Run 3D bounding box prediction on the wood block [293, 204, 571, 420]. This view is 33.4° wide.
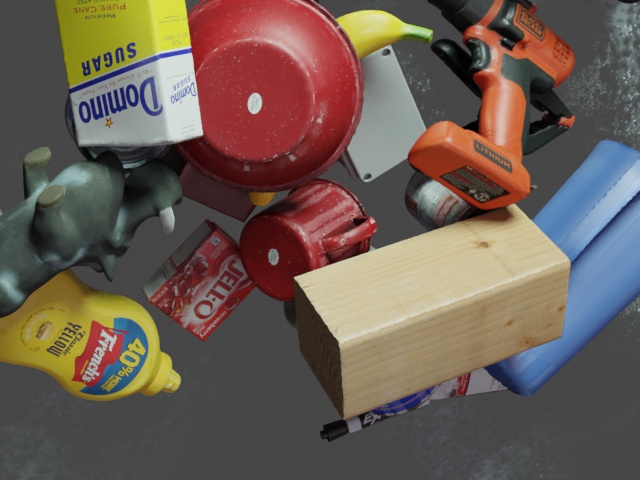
[{"bbox_3d":[0.091,0.056,0.878,0.205,0.091,0.090,-18,132,-16],"label":"wood block"}]

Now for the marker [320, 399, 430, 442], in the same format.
[{"bbox_3d":[0.056,0.182,1.110,0.121,0.020,0.020,-19,123,-14],"label":"marker"}]

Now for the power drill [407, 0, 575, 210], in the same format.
[{"bbox_3d":[0.131,-0.135,0.892,0.184,0.057,0.187,29,63,-25],"label":"power drill"}]

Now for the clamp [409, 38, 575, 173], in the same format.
[{"bbox_3d":[0.157,-0.108,0.984,0.171,0.039,0.120,12,108,-28],"label":"clamp"}]

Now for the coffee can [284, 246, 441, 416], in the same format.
[{"bbox_3d":[0.045,0.084,1.000,0.103,0.103,0.140,-39,126,-1],"label":"coffee can"}]

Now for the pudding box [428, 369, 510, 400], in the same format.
[{"bbox_3d":[0.156,0.116,1.108,0.113,0.039,0.090,-5,117,-25],"label":"pudding box"}]

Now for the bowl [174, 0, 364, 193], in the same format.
[{"bbox_3d":[-0.048,-0.108,0.799,0.162,0.055,0.162,1,106,3],"label":"bowl"}]

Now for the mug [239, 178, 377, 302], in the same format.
[{"bbox_3d":[-0.006,0.001,0.908,0.081,0.117,0.093,-33,110,-50],"label":"mug"}]

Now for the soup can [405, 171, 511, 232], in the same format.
[{"bbox_3d":[0.129,-0.025,0.978,0.068,0.102,0.068,-11,121,-20],"label":"soup can"}]

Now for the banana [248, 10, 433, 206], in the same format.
[{"bbox_3d":[-0.004,-0.115,0.840,0.198,0.037,0.069,-44,84,14],"label":"banana"}]

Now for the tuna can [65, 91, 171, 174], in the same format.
[{"bbox_3d":[-0.157,-0.097,0.849,0.086,0.034,0.086,-11,121,-19],"label":"tuna can"}]

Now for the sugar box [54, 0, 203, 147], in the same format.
[{"bbox_3d":[-0.142,-0.156,0.760,0.048,0.093,0.176,-23,111,-55],"label":"sugar box"}]

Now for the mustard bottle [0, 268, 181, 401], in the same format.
[{"bbox_3d":[-0.197,0.087,0.916,0.191,0.058,0.096,34,97,-35],"label":"mustard bottle"}]

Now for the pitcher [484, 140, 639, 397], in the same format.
[{"bbox_3d":[0.239,0.027,1.017,0.243,0.145,0.149,-46,117,-5],"label":"pitcher"}]

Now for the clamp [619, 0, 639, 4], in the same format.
[{"bbox_3d":[0.170,-0.256,0.855,0.210,0.036,0.164,-10,115,5],"label":"clamp"}]

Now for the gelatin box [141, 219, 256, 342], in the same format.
[{"bbox_3d":[-0.101,0.036,0.949,0.089,0.030,0.073,-45,125,4],"label":"gelatin box"}]

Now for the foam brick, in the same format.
[{"bbox_3d":[-0.087,-0.059,0.891,0.078,0.053,0.051,25,104,-32],"label":"foam brick"}]
